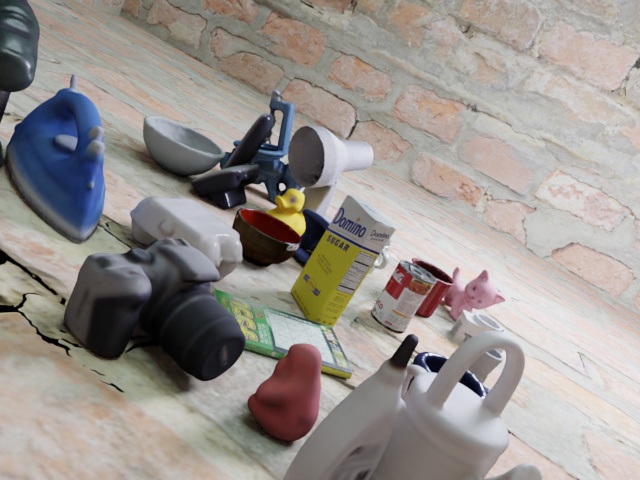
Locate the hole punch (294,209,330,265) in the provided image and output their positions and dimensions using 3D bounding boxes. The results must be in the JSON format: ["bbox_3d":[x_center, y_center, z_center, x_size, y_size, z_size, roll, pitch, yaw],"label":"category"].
[{"bbox_3d":[0.009,0.004,1.025,0.101,0.091,0.108,10,24,-48],"label":"hole punch"}]

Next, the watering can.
[{"bbox_3d":[0.124,0.170,0.515,0.172,0.194,0.101,39,19,33],"label":"watering can"}]

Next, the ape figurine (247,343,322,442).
[{"bbox_3d":[-0.027,0.138,0.548,0.078,0.092,0.076,12,23,-46],"label":"ape figurine"}]

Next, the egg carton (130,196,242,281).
[{"bbox_3d":[-0.180,-0.004,0.770,0.150,0.069,0.107,35,17,20],"label":"egg carton"}]

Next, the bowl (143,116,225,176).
[{"bbox_3d":[-0.275,-0.173,1.124,0.167,0.074,0.167,26,16,-8],"label":"bowl"}]

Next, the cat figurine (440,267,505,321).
[{"bbox_3d":[0.304,0.105,1.157,0.067,0.117,0.127,15,21,-39],"label":"cat figurine"}]

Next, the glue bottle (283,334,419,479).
[{"bbox_3d":[0.036,0.149,0.472,0.078,0.173,0.037,13,22,-43],"label":"glue bottle"}]

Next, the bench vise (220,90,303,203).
[{"bbox_3d":[-0.090,-0.204,1.263,0.208,0.219,0.121,21,17,-23],"label":"bench vise"}]

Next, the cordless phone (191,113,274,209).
[{"bbox_3d":[-0.155,-0.161,1.085,0.094,0.185,0.148,29,16,1],"label":"cordless phone"}]

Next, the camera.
[{"bbox_3d":[-0.143,0.067,0.557,0.136,0.101,0.144,37,18,29],"label":"camera"}]

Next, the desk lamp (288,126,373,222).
[{"bbox_3d":[0.012,-0.121,1.188,0.204,0.213,0.117,11,24,-47],"label":"desk lamp"}]

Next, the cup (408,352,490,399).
[{"bbox_3d":[0.138,0.193,0.649,0.118,0.095,0.091,22,17,-21],"label":"cup"}]

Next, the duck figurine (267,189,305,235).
[{"bbox_3d":[-0.058,-0.057,1.109,0.105,0.086,0.077,9,25,-50],"label":"duck figurine"}]

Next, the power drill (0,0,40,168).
[{"bbox_3d":[-0.425,-0.212,0.747,0.076,0.208,0.228,15,20,-38],"label":"power drill"}]

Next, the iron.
[{"bbox_3d":[-0.322,-0.119,0.755,0.119,0.141,0.257,13,22,-43],"label":"iron"}]
